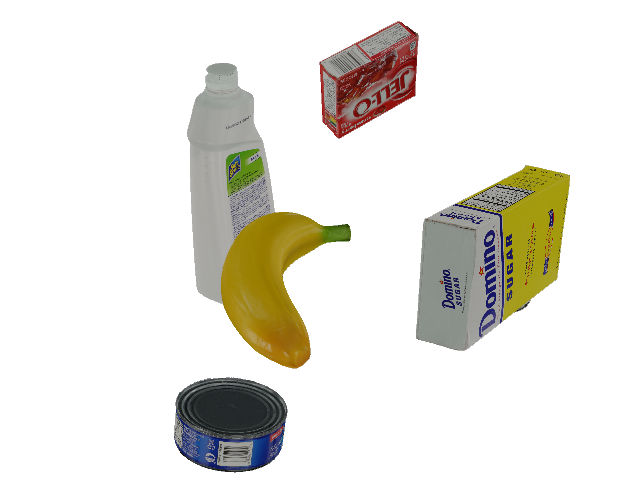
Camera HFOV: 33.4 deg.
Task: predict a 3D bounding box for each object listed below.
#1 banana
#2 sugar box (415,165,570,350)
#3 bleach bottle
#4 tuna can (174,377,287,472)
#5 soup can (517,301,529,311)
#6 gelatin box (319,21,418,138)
[{"bbox_3d":[-0.027,0.020,0.650,0.070,0.037,0.197,0,23,10],"label":"banana"},{"bbox_3d":[0.132,0.009,0.795,0.048,0.093,0.175,13,23,28],"label":"sugar box"},{"bbox_3d":[-0.088,-0.061,1.081,0.068,0.251,0.102,19,38,27],"label":"bleach bottle"},{"bbox_3d":[-0.069,0.141,0.821,0.086,0.034,0.086,6,22,-3],"label":"tuna can"},{"bbox_3d":[0.187,0.015,1.086,0.068,0.102,0.068,-1,36,0],"label":"soup can"},{"bbox_3d":[0.043,-0.139,0.927,0.089,0.030,0.073,-30,-32,-19],"label":"gelatin box"}]
